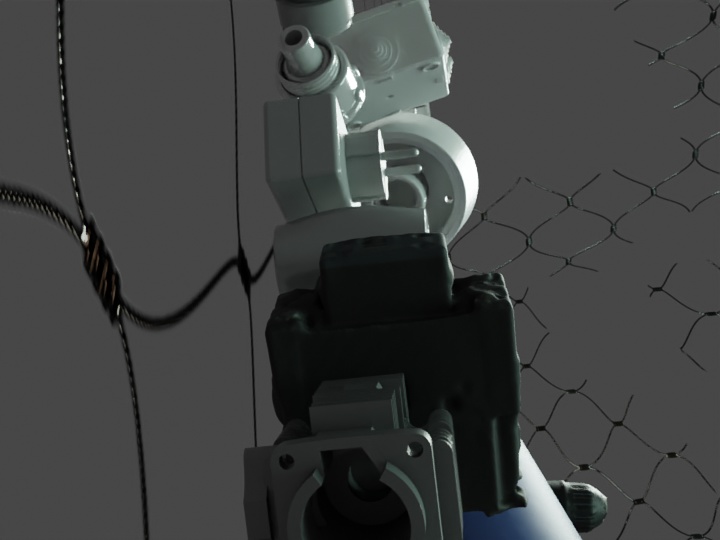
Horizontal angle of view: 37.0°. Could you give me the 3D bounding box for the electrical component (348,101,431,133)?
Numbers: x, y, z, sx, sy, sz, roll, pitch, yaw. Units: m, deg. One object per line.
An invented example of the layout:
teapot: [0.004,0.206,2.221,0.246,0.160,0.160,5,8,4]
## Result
electrical component: [0.023,-0.082,0.914,0.063,0.079,0.121,-131,-152,-60]

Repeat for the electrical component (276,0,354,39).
electrical component: [-0.029,-0.167,0.622,0.045,0.045,0.055,-88,170,-52]

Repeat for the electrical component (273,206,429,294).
electrical component: [0.000,0.000,0.566,0.079,0.077,0.043,68,17,-70]

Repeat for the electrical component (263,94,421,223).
electrical component: [-0.006,-0.054,0.575,0.083,0.076,0.047,69,16,-67]

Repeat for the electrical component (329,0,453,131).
electrical component: [0.014,-0.140,0.742,0.099,0.100,0.048,52,20,-79]

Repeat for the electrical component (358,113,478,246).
electrical component: [0.031,-0.057,0.793,0.060,0.108,0.108,-62,145,-69]

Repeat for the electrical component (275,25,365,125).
electrical component: [-0.027,-0.108,0.589,0.062,0.048,0.048,58,25,-60]
